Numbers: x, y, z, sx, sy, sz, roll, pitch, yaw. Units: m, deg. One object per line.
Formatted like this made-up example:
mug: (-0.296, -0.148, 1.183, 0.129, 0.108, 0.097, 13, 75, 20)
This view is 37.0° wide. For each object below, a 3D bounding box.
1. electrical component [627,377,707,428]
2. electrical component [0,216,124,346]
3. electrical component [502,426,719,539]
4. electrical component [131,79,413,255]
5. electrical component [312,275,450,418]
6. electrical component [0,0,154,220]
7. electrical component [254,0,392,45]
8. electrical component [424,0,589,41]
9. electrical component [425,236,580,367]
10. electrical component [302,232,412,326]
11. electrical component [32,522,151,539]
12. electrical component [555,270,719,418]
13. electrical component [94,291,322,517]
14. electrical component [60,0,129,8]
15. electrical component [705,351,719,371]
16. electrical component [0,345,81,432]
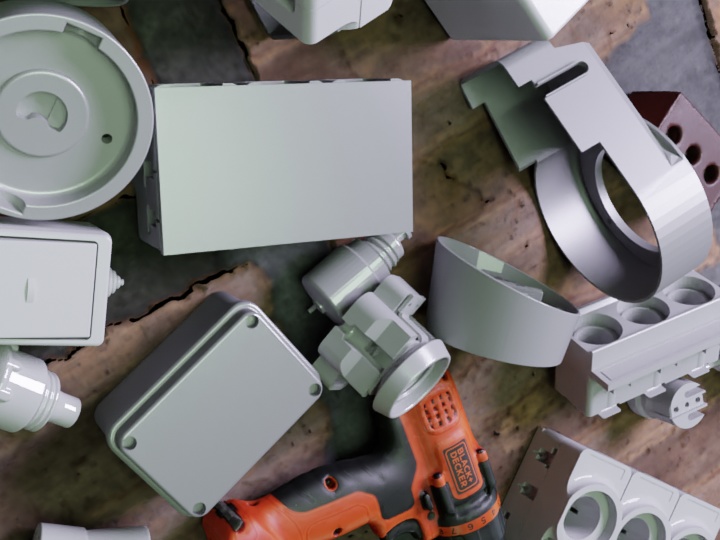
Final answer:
electrical component: (0.225, 0.093, 0.786, 0.040, 0.046, 0.040, -5, 101, -25)
electrical component: (-0.172, 0.006, 0.572, 0.096, 0.061, 0.061, 3, 98, -26)
electrical component: (0.182, 0.185, 0.773, 0.150, 0.062, 0.089, 27, 87, -27)
electrical component: (-0.050, -0.063, 0.617, 0.150, 0.062, 0.089, -6, 102, -25)
electrical component: (0.017, 0.051, 0.648, 0.078, 0.057, 0.058, -50, 160, 10)
electrical component: (-0.165, -0.087, 0.553, 0.108, 0.060, 0.108, -9, 121, -15)
electrical component: (0.009, -0.206, 0.563, 0.186, 0.060, 0.105, -38, 68, -22)
electrical component: (0.102, -0.191, 0.641, 0.108, 0.109, 0.056, -46, 117, -11)
electrical component: (0.089, 0.021, 0.681, 0.099, 0.099, 0.064, 8, 102, -27)
electrical component: (0.000, 0.000, 0.664, 0.078, 0.040, 0.040, -41, 114, -13)
electrical component: (-0.158, 0.166, 0.619, 0.065, 0.044, 0.044, 13, 94, -22)
electrical component: (0.195, 0.050, 0.750, 0.121, 0.079, 0.063, -19, 126, -21)
electrical component: (-0.087, 0.077, 0.627, 0.113, 0.057, 0.078, -45, 115, -12)
electrical component: (-0.159, -0.159, 0.529, 0.099, 0.099, 0.064, 22, 83, -27)
electrical component: (0.284, 0.053, 0.808, 0.079, 0.044, 0.077, -19, 107, -22)
electrical component: (-0.183, 0.068, 0.588, 0.062, 0.048, 0.048, 30, 86, -37)
